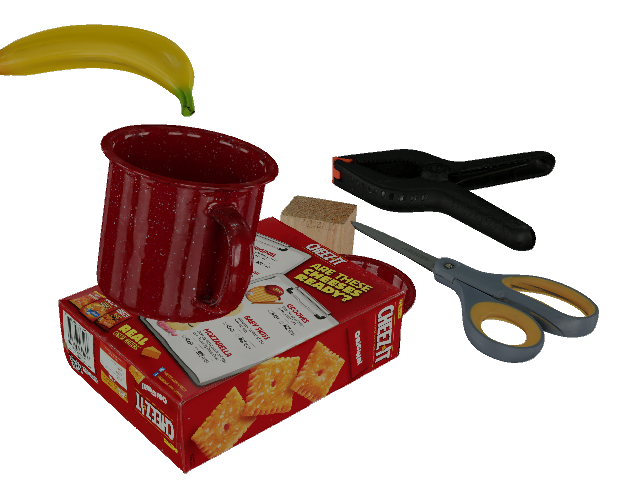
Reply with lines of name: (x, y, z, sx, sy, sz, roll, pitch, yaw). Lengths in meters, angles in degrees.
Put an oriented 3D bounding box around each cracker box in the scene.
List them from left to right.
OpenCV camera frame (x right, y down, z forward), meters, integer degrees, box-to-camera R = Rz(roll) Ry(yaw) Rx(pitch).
cracker box: (-0.067, 0.071, 0.826, 0.213, 0.072, 0.164, -23, 38, -36)

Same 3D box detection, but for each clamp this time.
clamp: (0.116, -0.056, 0.999, 0.210, 0.036, 0.164, 13, 32, 20)

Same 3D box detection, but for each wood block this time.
wood block: (-0.010, 0.053, 1.473, 0.090, 0.206, 0.090, 9, 22, 10)

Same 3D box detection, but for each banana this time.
banana: (-0.185, -0.155, 0.904, 0.198, 0.069, 0.037, 13, -40, 18)

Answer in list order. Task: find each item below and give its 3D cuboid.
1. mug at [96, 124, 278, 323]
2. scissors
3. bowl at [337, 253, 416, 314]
mug: (-0.068, -0.004, 0.560, 0.093, 0.081, 0.117, -5, 27, -36)
scissors: (0.085, 0.033, 0.722, 0.202, 0.016, 0.096, 17, 35, 28)
bowl: (0.024, 0.075, 1.183, 0.162, 0.055, 0.162, 1, 28, -1)
